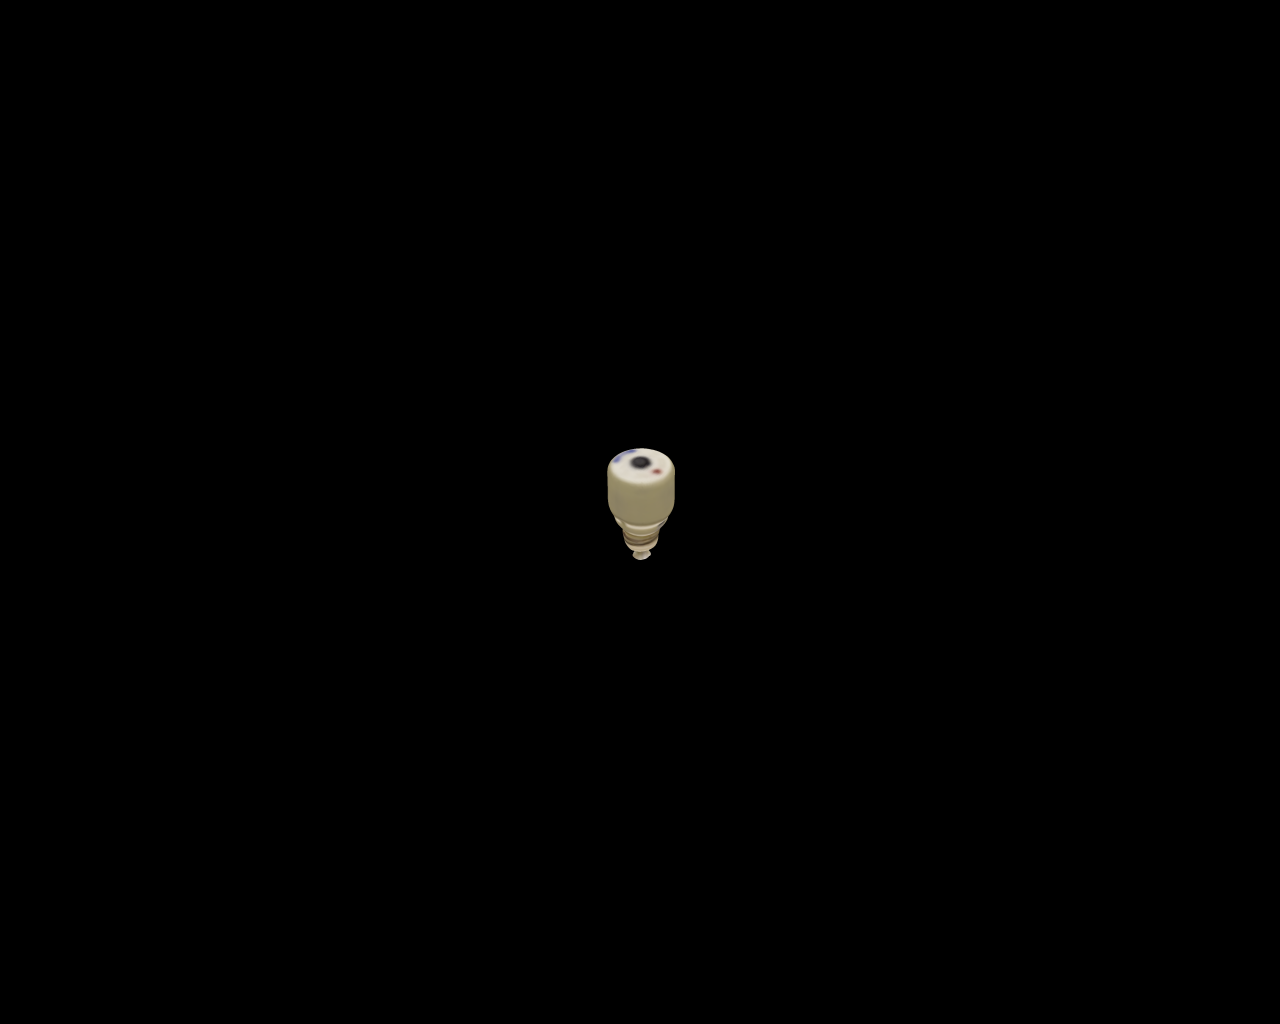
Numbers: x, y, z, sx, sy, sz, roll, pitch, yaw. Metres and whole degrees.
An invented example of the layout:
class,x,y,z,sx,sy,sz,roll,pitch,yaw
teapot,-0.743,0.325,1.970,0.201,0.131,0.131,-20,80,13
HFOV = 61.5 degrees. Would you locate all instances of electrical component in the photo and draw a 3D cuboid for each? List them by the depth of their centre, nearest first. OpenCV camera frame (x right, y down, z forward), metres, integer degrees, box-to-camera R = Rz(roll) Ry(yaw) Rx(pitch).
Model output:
class,x,y,z,sx,sy,sz,roll,pitch,yaw
electrical component,0.001,-0.003,0.650,0.040,0.078,0.040,0,39,0
